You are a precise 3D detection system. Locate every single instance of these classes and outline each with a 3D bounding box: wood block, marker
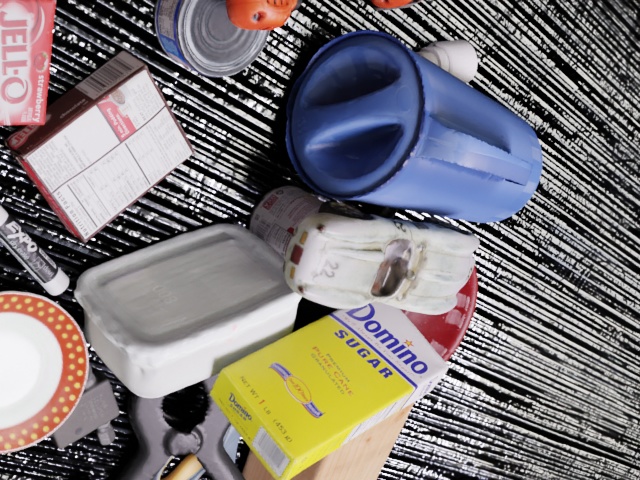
[{"bbox_3d":[0.005,0.176,0.967,0.090,0.091,0.206,-16,142,-34],"label":"wood block"},{"bbox_3d":[-0.221,-0.003,0.769,0.020,0.020,0.121,-45,134,-13],"label":"marker"}]

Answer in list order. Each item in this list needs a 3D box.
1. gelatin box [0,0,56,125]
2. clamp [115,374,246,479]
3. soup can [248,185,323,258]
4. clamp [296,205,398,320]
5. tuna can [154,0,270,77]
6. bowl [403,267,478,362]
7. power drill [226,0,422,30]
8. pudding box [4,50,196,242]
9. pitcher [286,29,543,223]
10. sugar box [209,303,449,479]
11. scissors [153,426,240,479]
[{"bbox_3d":[-0.215,-0.121,0.702,0.073,0.030,0.089,-5,116,-39],"label":"gelatin box"},{"bbox_3d":[-0.110,0.174,0.924,0.164,0.036,0.210,7,106,-19],"label":"clamp"},{"bbox_3d":[-0.006,0.001,0.897,0.068,0.102,0.068,-20,124,-32],"label":"soup can"},{"bbox_3d":[0.032,0.015,0.959,0.171,0.120,0.039,-20,131,-7],"label":"clamp"},{"bbox_3d":[-0.078,-0.165,0.793,0.086,0.034,0.086,-20,124,-32],"label":"tuna can"},{"bbox_3d":[0.079,0.066,1.039,0.161,0.055,0.162,-20,124,-32],"label":"bowl"},{"bbox_3d":[0.002,-0.245,0.788,0.187,0.057,0.184,-7,99,-41],"label":"power drill"},{"bbox_3d":[-0.157,-0.067,0.776,0.113,0.039,0.090,-40,134,-15],"label":"pudding box"},{"bbox_3d":[0.100,-0.079,0.904,0.145,0.149,0.242,-33,155,29],"label":"pitcher"},{"bbox_3d":[0.011,0.110,0.842,0.175,0.093,0.048,-26,156,-37],"label":"sugar box"},{"bbox_3d":[-0.069,0.178,1.001,0.201,0.016,0.096,-33,132,-22],"label":"scissors"}]
